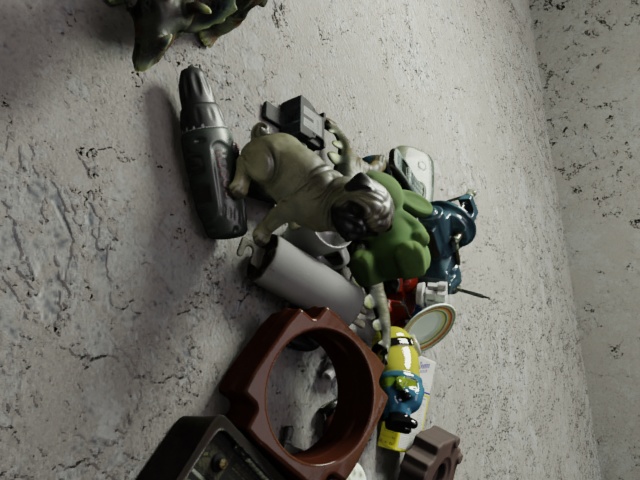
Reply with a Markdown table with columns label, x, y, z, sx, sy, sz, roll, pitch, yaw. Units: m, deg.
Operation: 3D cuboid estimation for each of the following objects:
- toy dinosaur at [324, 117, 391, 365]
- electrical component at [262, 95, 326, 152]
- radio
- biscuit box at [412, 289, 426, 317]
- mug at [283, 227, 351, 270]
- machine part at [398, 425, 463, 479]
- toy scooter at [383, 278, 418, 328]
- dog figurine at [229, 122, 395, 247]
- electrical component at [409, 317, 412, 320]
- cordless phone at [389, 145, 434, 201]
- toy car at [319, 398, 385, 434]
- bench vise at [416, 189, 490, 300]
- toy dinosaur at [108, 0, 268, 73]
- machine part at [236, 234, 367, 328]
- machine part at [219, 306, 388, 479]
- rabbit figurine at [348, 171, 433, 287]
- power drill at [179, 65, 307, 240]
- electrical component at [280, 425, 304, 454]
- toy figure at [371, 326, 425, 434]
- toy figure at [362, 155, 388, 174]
| label | x | y | z | sx | sy | sz | roll | pitch | yaw |
| --- | --- | --- | --- | --- | --- | --- | --- | --- | --- |
| toy dinosaur | 0.070 | -0.013 | 0.948 | 0.198 | 0.105 | 0.471 | -7 | 74 | -48 |
| electrical component | -0.041 | -0.201 | 0.904 | 0.119 | 0.048 | 0.075 | 29 | 57 | -49 |
| radio | -0.106 | 0.316 | 0.627 | 0.229 | 0.073 | 0.131 | 58 | 40 | -27 |
| biscuit box | 0.211 | 0.100 | 1.153 | 0.063 | 0.059 | 0.202 | -42 | 113 | -52 |
| mug | -0.002 | -0.003 | 0.832 | 0.081 | 0.107 | 0.109 | -39 | 99 | -37 |
| machine part | 0.201 | 0.433 | 0.991 | 0.179 | 0.056 | 0.179 | -22 | 120 | -46 |
| toy scooter | 0.142 | 0.103 | 1.028 | 0.135 | 0.075 | 0.184 | 44 | 50 | -63 |
| dog figurine | -0.004 | -0.079 | 0.674 | 0.121 | 0.191 | 0.172 | -43 | 115 | -46 |
| electrical component | 0.191 | 0.208 | 1.110 | 0.102 | 0.045 | 0.078 | -55 | 152 | -43 |
| cordless phone | 0.177 | -0.157 | 1.131 | 0.184 | 0.089 | 0.146 | 47 | 44 | -53 |
| toy car | 0.068 | 0.286 | 0.900 | 0.202 | 0.053 | 0.089 | -16 | 73 | -57 |
| bench vise | 0.278 | -0.008 | 1.111 | 0.240 | 0.129 | 0.223 | -52 | 121 | -34 |
| toy dinosaur | -0.129 | -0.334 | 0.695 | 0.405 | 0.192 | 0.131 | -49 | 122 | -48 |
| machine part | -0.019 | 0.063 | 0.792 | 0.243 | 0.079 | 0.079 | 33 | 52 | -25 |
| machine part | -0.019 | 0.207 | 0.727 | 0.201 | 0.087 | 0.201 | 47 | 55 | -18 |
| rabbit figurine | 0.118 | -0.030 | 0.845 | 0.159 | 0.121 | 0.170 | -22 | 97 | -50 |
| power drill | -0.103 | -0.116 | 0.762 | 0.207 | 0.086 | 0.232 | 2 | 80 | -58 |
| electrical component | -0.042 | 0.315 | 0.763 | 0.063 | 0.021 | 0.094 | 40 | 48 | -42 |
| toy figure | 0.131 | 0.229 | 0.911 | 0.089 | 0.082 | 0.180 | 31 | 44 | -23 |
| toy figure | 0.115 | -0.092 | 1.079 | 0.064 | 0.058 | 0.154 | 27 | 52 | -74 |
